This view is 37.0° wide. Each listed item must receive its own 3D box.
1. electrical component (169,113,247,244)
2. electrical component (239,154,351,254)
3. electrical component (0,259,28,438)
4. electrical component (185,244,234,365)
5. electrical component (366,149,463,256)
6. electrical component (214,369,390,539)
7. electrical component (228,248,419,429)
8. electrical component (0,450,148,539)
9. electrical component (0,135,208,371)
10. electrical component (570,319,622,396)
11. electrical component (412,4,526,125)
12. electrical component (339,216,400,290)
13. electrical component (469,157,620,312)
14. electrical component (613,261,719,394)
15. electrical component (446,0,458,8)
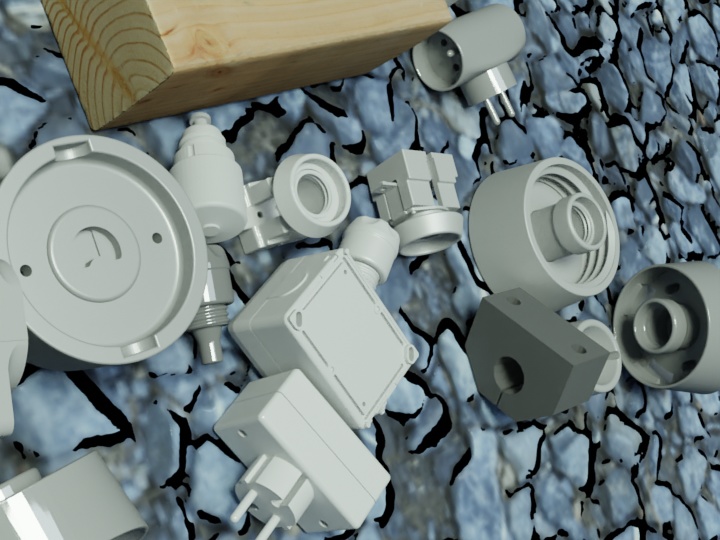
[{"bbox_3d":[-0.084,-0.051,0.583,0.040,0.040,0.078,14,53,-36],"label":"electrical component"},{"bbox_3d":[-0.038,-0.037,0.607,0.066,0.055,0.048,-17,87,-42],"label":"electrical component"},{"bbox_3d":[-0.192,-0.017,0.437,0.060,0.105,0.186,-2,78,-41],"label":"electrical component"},{"bbox_3d":[-0.083,0.019,0.566,0.035,0.035,0.061,-6,82,-41],"label":"electrical component"},{"bbox_3d":[0.038,-0.042,0.679,0.066,0.048,0.055,1,68,-41],"label":"electrical component"},{"bbox_3d":[-0.040,0.109,0.564,0.083,0.047,0.075,51,51,-16],"label":"electrical component"},{"bbox_3d":[-0.019,0.045,0.598,0.096,0.061,0.061,56,50,-22],"label":"electrical component"},{"bbox_3d":[-0.139,0.120,0.447,0.099,0.099,0.064,-27,88,-42],"label":"electrical component"},{"bbox_3d":[-0.134,-0.003,0.511,0.108,0.060,0.108,14,68,-37],"label":"electrical component"},{"bbox_3d":[0.145,0.062,0.734,0.055,0.047,0.055,14,68,-37],"label":"electrical component"},{"bbox_3d":[0.085,-0.140,0.751,0.077,0.043,0.079,-31,97,-42],"label":"electrical component"},{"bbox_3d":[0.000,0.000,0.641,0.035,0.035,0.061,37,58,-26],"label":"electrical component"},{"bbox_3d":[0.135,-0.026,0.745,0.108,0.060,0.108,14,68,-37],"label":"electrical component"},{"bbox_3d":[0.236,0.042,0.787,0.064,0.099,0.099,3,74,-33],"label":"electrical component"},{"bbox_3d":[0.043,-0.199,0.732,0.055,0.047,0.055,14,68,-37],"label":"electrical component"}]
